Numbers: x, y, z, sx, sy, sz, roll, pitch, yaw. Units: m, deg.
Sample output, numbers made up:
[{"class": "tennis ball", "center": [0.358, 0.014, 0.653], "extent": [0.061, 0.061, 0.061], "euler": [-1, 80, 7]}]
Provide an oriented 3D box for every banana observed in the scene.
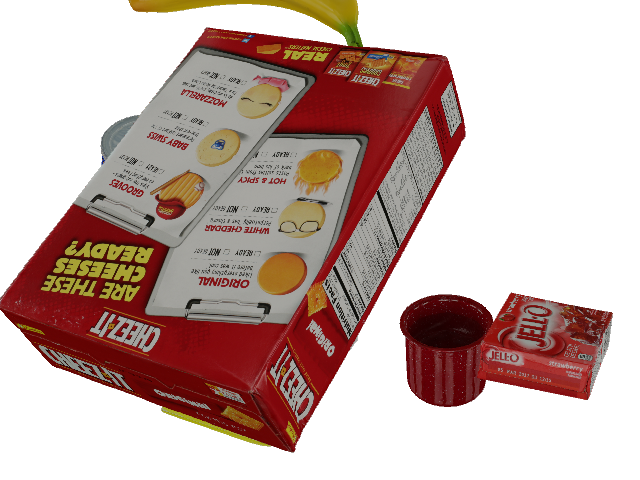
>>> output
[{"class": "banana", "center": [-0.052, -0.194, 0.833], "extent": [0.198, 0.069, 0.037], "euler": [13, -40, 17]}]

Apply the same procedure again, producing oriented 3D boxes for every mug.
[{"class": "mug", "center": [0.135, 0.108, 1.093], "extent": [0.093, 0.081, 0.117], "euler": [17, 39, 29]}]

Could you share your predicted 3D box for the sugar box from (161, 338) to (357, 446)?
[{"class": "sugar box", "center": [-0.041, 0.088, 0.840], "extent": [0.093, 0.048, 0.176], "euler": [15, 30, 17]}]

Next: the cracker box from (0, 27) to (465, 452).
[{"class": "cracker box", "center": [-0.040, -0.012, 0.570], "extent": [0.164, 0.213, 0.072], "euler": [13, -31, 31]}]

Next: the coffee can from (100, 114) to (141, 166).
[{"class": "coffee can", "center": [-0.151, -0.030, 0.981], "extent": [0.102, 0.140, 0.103], "euler": [7, 38, -5]}]

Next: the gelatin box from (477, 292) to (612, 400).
[{"class": "gelatin box", "center": [0.152, 0.069, 0.717], "extent": [0.073, 0.030, 0.089], "euler": [11, 23, 21]}]
